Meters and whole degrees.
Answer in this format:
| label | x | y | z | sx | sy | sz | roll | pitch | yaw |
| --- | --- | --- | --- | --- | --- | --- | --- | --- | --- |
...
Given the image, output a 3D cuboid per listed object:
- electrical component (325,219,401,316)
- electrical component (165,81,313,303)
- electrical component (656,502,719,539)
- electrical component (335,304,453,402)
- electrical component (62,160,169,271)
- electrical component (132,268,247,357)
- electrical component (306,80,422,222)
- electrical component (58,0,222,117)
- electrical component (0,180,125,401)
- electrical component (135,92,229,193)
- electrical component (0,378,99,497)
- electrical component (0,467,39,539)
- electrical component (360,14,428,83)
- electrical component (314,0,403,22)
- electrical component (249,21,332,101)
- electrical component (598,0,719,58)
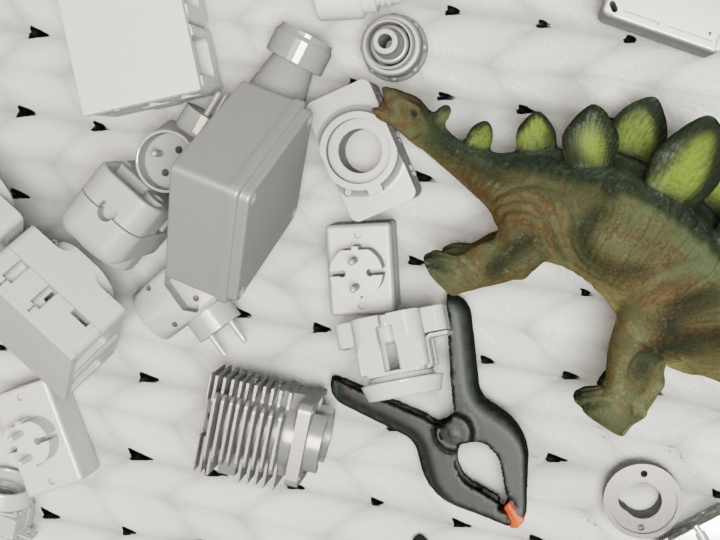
| label | x | y | z | sx | sy | sz | roll | pitch | yaw |
| --- | --- | --- | --- | --- | --- | --- | --- | --- | --- |
| electrical component | 0.000 | 0.000 | 0.763 | 0.047 | 0.077 | 0.065 | -2 | 96 | 9 |
| electrical component | -0.083 | -0.053 | 0.734 | 0.056 | 0.108 | 0.108 | 22 | 137 | 8 |
| electrical component | 0.252 | 0.203 | 0.764 | 0.066 | 0.048 | 0.055 | -31 | 83 | 11 |
| electrical component | 0.026 | 0.060 | 0.748 | 0.078 | 0.058 | 0.057 | -12 | 82 | 14 |
| electrical component | -0.169 | -0.039 | 0.775 | 0.054 | 0.095 | 0.059 | 41 | 101 | 2 |
| electrical component | -0.115 | 0.027 | 0.801 | 0.077 | 0.043 | 0.079 | -36 | 90 | 11 |
| electrical component | 0.003 | -0.084 | 0.763 | 0.050 | 0.056 | 0.089 | -23 | 93 | 11 |
| electrical component | -0.162 | -0.192 | 0.773 | 0.089 | 0.062 | 0.150 | -11 | 95 | 10 |
| electrical component | -0.258 | -0.002 | 0.780 | 0.186 | 0.105 | 0.060 | 42 | 62 | 2 |
| electrical component | -0.118 | -0.093 | 0.770 | 0.044 | 0.077 | 0.079 | 34 | 100 | 4 |
| electrical component | -0.246 | 0.128 | 0.816 | 0.047 | 0.076 | 0.083 | -19 | 93 | 9 |
| electrical component | -0.284 | 0.189 | 0.845 | 0.066 | 0.048 | 0.055 | 19 | 107 | 6 |
| electrical component | 0.021 | -0.156 | 0.749 | 0.048 | 0.062 | 0.048 | 1 | 97 | 9 |
| electrical component | 0.001 | -0.197 | 0.758 | 0.078 | 0.040 | 0.040 | -1 | 96 | 9 |
| electrical component | -0.050 | -0.144 | 0.770 | 0.045 | 0.045 | 0.055 | 29 | 100 | 5 |
| electrical component | 0.214 | -0.182 | 0.717 | 0.096 | 0.061 | 0.061 | 21 | 99 | 6 |
